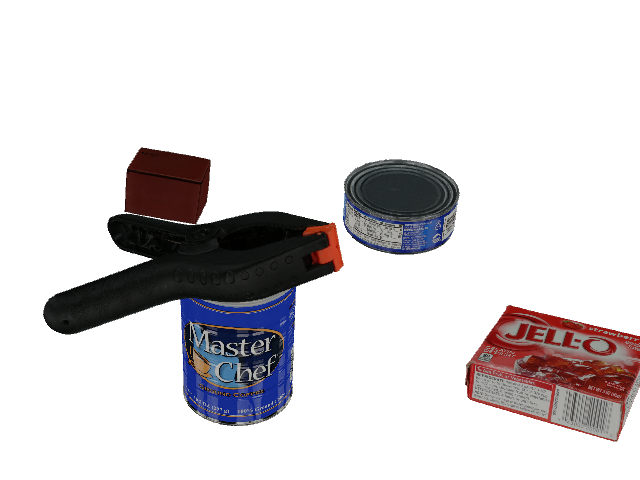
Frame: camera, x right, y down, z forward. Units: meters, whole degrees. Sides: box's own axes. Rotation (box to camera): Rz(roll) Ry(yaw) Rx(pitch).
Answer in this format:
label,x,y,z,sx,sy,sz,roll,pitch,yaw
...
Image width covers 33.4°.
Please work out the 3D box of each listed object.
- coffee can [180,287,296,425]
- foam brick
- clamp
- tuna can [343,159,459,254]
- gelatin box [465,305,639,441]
label,x,y,z,sx,sy,sz,roll,pitch,yaw
coffee can,-0.073,0.079,0.951,0.103,0.140,0.103,2,34,-2
foam brick,-0.156,-0.057,1.096,0.078,0.051,0.053,10,31,3
clamp,-0.076,0.017,0.627,0.172,0.039,0.120,-4,34,23
tuna can,0.060,-0.025,0.800,0.086,0.034,0.086,2,34,-1
gelatin box,0.137,0.073,0.614,0.089,0.030,0.073,14,29,24
